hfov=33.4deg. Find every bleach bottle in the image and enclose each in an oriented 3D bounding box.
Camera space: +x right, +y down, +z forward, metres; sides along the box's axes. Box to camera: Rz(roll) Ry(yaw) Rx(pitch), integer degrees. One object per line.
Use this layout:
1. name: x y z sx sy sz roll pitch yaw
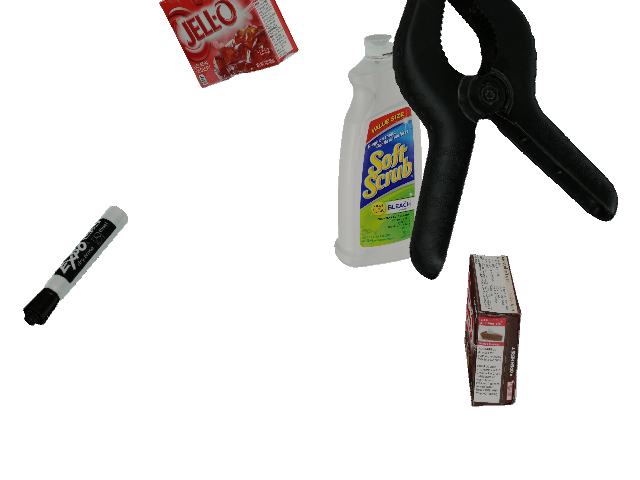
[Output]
1. bleach bottle: 0.061 -0.100 1.181 0.102 0.251 0.068 -10 24 -13

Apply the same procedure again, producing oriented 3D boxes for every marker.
1. marker: -0.188 0.019 0.820 0.020 0.020 0.121 0 42 36

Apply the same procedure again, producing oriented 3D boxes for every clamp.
1. clamp: 0.077 -0.066 0.566 0.120 0.171 0.039 -27 2 -19

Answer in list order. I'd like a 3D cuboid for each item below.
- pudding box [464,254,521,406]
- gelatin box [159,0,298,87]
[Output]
1. pudding box: 0.144 0.074 0.906 0.039 0.090 0.113 0 24 2
2. gelatin box: -0.069 -0.159 0.791 0.089 0.073 0.030 -8 26 43
